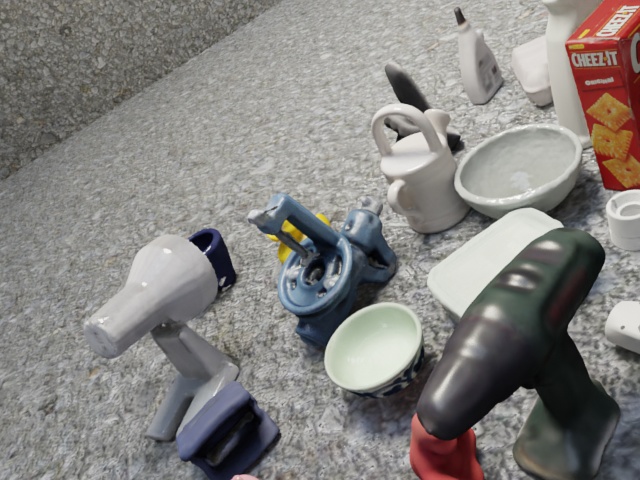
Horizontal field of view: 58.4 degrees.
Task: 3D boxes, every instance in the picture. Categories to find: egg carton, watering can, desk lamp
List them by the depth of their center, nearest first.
[{"bbox_3d":[-0.202,0.129,0.769,0.117,0.214,0.203,-9,40,32],"label":"desk lamp"},{"bbox_3d":[0.139,-0.117,0.820,0.100,0.194,0.173,-14,37,26],"label":"watering can"},{"bbox_3d":[0.383,-0.291,0.959,0.107,0.070,0.150,-21,34,18],"label":"egg carton"}]

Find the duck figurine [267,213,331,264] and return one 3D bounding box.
[{"bbox_3d":[-0.039,-0.017,0.942,0.104,0.086,0.077,-34,33,-2],"label":"duck figurine"}]

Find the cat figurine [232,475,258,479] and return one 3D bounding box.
[{"bbox_3d":[-0.047,0.269,0.542,0.127,0.118,0.067,5,48,44],"label":"cat figurine"}]

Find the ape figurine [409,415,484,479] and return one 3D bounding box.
[{"bbox_3d":[0.112,0.192,0.531,0.075,0.092,0.078,7,50,45],"label":"ape figurine"}]

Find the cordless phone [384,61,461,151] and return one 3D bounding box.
[{"bbox_3d":[0.150,-0.231,0.971,0.094,0.185,0.147,-35,33,-3],"label":"cordless phone"}]

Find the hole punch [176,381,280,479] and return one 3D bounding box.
[{"bbox_3d":[-0.124,0.225,0.690,0.109,0.091,0.100,-44,34,-17],"label":"hole punch"}]

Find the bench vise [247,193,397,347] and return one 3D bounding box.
[{"bbox_3d":[-0.003,0.004,0.759,0.121,0.220,0.207,-7,41,35],"label":"bench vise"}]

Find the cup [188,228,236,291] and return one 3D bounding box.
[{"bbox_3d":[-0.191,0.051,0.973,0.091,0.095,0.118,-10,39,31],"label":"cup"}]

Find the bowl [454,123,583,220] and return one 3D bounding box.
[{"bbox_3d":[0.271,-0.079,0.770,0.167,0.075,0.167,-22,34,16],"label":"bowl"}]

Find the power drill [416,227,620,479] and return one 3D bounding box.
[{"bbox_3d":[0.179,0.111,0.474,0.075,0.209,0.230,8,50,46],"label":"power drill"}]

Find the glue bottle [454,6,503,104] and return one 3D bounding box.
[{"bbox_3d":[0.271,-0.332,1.012,0.037,0.173,0.078,13,54,48],"label":"glue bottle"}]
